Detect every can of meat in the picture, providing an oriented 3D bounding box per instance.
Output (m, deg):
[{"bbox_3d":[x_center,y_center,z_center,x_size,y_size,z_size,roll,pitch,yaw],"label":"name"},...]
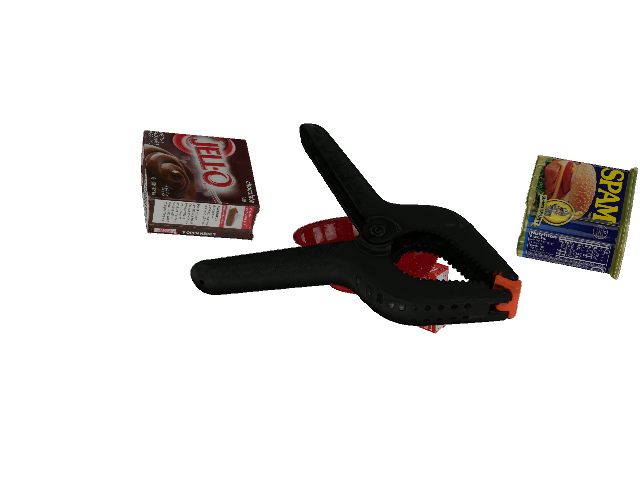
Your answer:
[{"bbox_3d":[0.214,-0.023,0.891,0.084,0.057,0.102,11,45,14],"label":"can of meat"}]

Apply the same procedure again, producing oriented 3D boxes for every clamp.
[{"bbox_3d":[0.029,0.010,0.716,0.210,0.164,0.036,27,-33,23],"label":"clamp"}]

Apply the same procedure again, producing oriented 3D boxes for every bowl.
[{"bbox_3d":[0.054,0.016,1.086,0.162,0.055,0.162,-3,13,1],"label":"bowl"}]

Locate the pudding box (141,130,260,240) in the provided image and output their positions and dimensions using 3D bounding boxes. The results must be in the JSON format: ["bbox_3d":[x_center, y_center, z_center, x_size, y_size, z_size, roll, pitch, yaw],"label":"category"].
[{"bbox_3d":[-0.102,-0.047,0.886,0.090,0.039,0.113,3,36,-13],"label":"pudding box"}]

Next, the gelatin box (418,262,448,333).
[{"bbox_3d":[0.125,0.066,1.366,0.073,0.089,0.030,20,34,36],"label":"gelatin box"}]
